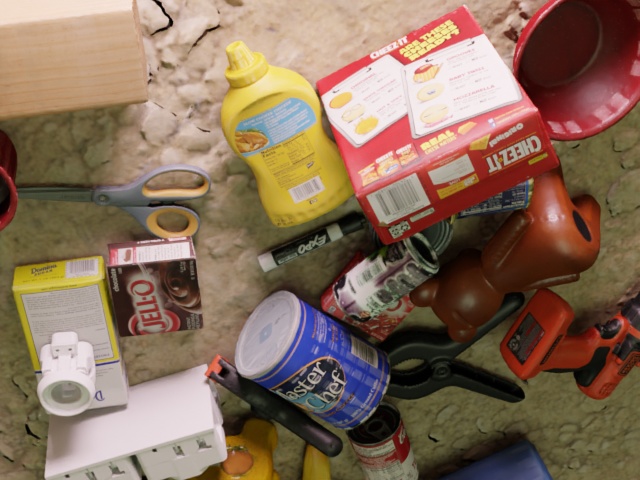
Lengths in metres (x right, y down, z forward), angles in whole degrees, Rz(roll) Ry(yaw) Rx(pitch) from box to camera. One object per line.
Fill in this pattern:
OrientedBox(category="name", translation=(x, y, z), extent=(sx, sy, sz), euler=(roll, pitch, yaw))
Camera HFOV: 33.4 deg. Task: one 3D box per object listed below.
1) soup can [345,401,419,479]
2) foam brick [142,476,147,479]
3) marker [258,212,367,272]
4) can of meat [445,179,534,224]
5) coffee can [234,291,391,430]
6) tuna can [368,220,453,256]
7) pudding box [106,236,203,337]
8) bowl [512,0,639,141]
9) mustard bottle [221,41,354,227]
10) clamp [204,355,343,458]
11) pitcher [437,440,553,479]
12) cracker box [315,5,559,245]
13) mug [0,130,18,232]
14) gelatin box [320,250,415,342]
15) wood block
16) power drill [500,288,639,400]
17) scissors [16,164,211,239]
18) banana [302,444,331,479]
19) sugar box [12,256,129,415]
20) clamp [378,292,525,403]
OrientedBox(category="soup can", translation=(0.075, 0.252, 1.277), extent=(0.068, 0.068, 0.102), euler=(-18, 125, 2))
OrientedBox(category="foam brick", translation=(-0.228, 0.319, 1.275), extent=(0.078, 0.053, 0.051), euler=(3, 122, -13))
OrientedBox(category="marker", translation=(-0.007, 0.001, 1.126), extent=(0.121, 0.020, 0.020), euler=(-24, 124, 6))
OrientedBox(category="can of meat", translation=(0.156, -0.066, 1.063), extent=(0.084, 0.102, 0.057), euler=(-9, 125, -7))
OrientedBox(category="coffee can", translation=(-0.007, 0.132, 1.162), extent=(0.140, 0.103, 0.103), euler=(33, 112, -28))
OrientedBox(category="tuna can", translation=(0.095, -0.016, 1.125), extent=(0.086, 0.034, 0.086), euler=(-5, 124, -7))
OrientedBox(category="pudding box", translation=(-0.170, 0.050, 1.108), extent=(0.090, 0.039, 0.113), euler=(-6, 133, -7))
OrientedBox(category="bowl", translation=(0.244, -0.178, 1.023), extent=(0.162, 0.055, 0.162), euler=(-11, 125, -16))
OrientedBox(category="mustard bottle", translation=(-0.041, -0.107, 1.025), extent=(0.096, 0.058, 0.191), euler=(-25, 124, 5))
OrientedBox(category="clamp", translation=(-0.057, 0.186, 1.209), extent=(0.171, 0.120, 0.039), euler=(38, 75, -8))
OrientedBox(category="pitcher", translation=(0.184, 0.356, 1.337), extent=(0.243, 0.149, 0.145), euler=(-29, 89, 5))
OrientedBox(category="cracker box", translation=(0.097, -0.107, 0.957), extent=(0.164, 0.214, 0.072), euler=(-26, 125, 7))
OrientedBox(category="mug", translation=(-0.327, -0.069, 0.984), extent=(0.093, 0.081, 0.117), euler=(-13, 125, -2))
OrientedBox(category="gelatin box", translation=(0.056, 0.063, 1.171), extent=(0.089, 0.030, 0.073), euler=(30, 113, -26))
OrientedBox(category="wood block", translation=(-0.259, -0.164, 0.929), extent=(0.206, 0.091, 0.090), euler=(-8, 124, -5))
OrientedBox(category="power drill", translation=(0.308, 0.102, 1.203), extent=(0.187, 0.057, 0.185), euler=(10, 120, -34))
OrientedBox(category="scissors", translation=(-0.206, -0.029, 1.072), extent=(0.201, 0.016, 0.096), euler=(-11, 125, -3))
OrientedBox(category="banana", translation=(-0.029, 0.331, 1.329), extent=(0.069, 0.037, 0.198), euler=(22, 116, -23))
OrientedBox(category="sugar box", translation=(-0.261, 0.103, 1.133), extent=(0.093, 0.048, 0.176), euler=(-6, 128, -6))
OrientedBox(category="clamp", translation=(0.144, 0.147, 1.239), extent=(0.210, 0.036, 0.164), euler=(-15, 125, 2))
